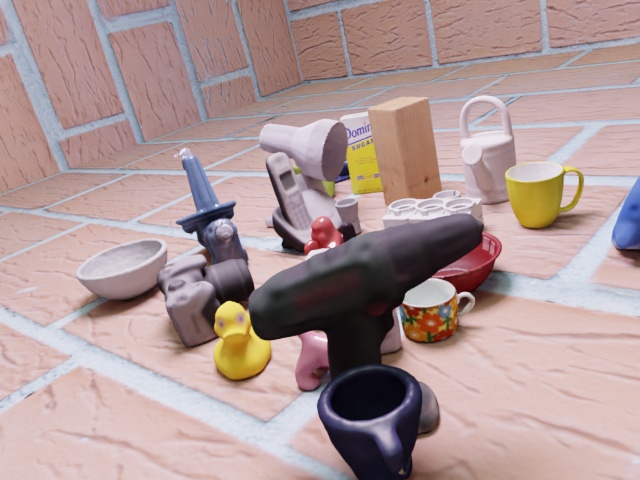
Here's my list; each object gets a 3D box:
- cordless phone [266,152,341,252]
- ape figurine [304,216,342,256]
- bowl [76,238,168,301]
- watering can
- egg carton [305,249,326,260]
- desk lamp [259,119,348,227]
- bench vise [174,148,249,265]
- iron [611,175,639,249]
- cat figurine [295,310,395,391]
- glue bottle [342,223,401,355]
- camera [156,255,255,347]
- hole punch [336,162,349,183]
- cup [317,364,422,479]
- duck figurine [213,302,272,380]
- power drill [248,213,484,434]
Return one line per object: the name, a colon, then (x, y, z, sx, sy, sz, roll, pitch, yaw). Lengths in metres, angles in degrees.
cordless phone: (-0.031, -0.085, 1.076, 0.093, 0.185, 0.148, 3, 27, 36)
ape figurine: (0.009, 0.003, 0.960, 0.076, 0.092, 0.077, -21, 23, -18)
bowl: (-0.351, 0.063, 1.049, 0.167, 0.075, 0.167, -11, 21, 5)
watering can: (0.315, -0.171, 1.074, 0.100, 0.194, 0.173, -8, 22, 14)
egg carton: (0.020, 0.062, 0.839, 0.107, 0.069, 0.150, -6, 22, 17)
desk lamp: (-0.034, -0.139, 1.173, 0.202, 0.214, 0.118, 0, 25, 31)
bench vise: (-0.199, -0.064, 1.075, 0.122, 0.220, 0.206, -29, 27, -35)
iron: (0.487, -0.080, 0.816, 0.118, 0.142, 0.259, 1, 26, 33)
cat figurine: (0.025, 0.109, 0.653, 0.127, 0.118, 0.067, -4, 24, 24)
glue bottle: (0.047, 0.060, 0.686, 0.078, 0.173, 0.037, -13, 22, 2)
camera: (-0.171, 0.074, 0.878, 0.137, 0.101, 0.142, -20, 22, -15)
hole punch: (0.047, -0.204, 1.456, 0.109, 0.091, 0.100, -20, 22, -16)
cup: (0.054, 0.177, 0.497, 0.092, 0.095, 0.117, -16, 22, -7)
duck figurine: (-0.109, 0.120, 0.749, 0.077, 0.086, 0.104, -15, 21, -4)
power drill: (0.055, 0.089, 0.561, 0.229, 0.209, 0.075, -12, 22, 5)
